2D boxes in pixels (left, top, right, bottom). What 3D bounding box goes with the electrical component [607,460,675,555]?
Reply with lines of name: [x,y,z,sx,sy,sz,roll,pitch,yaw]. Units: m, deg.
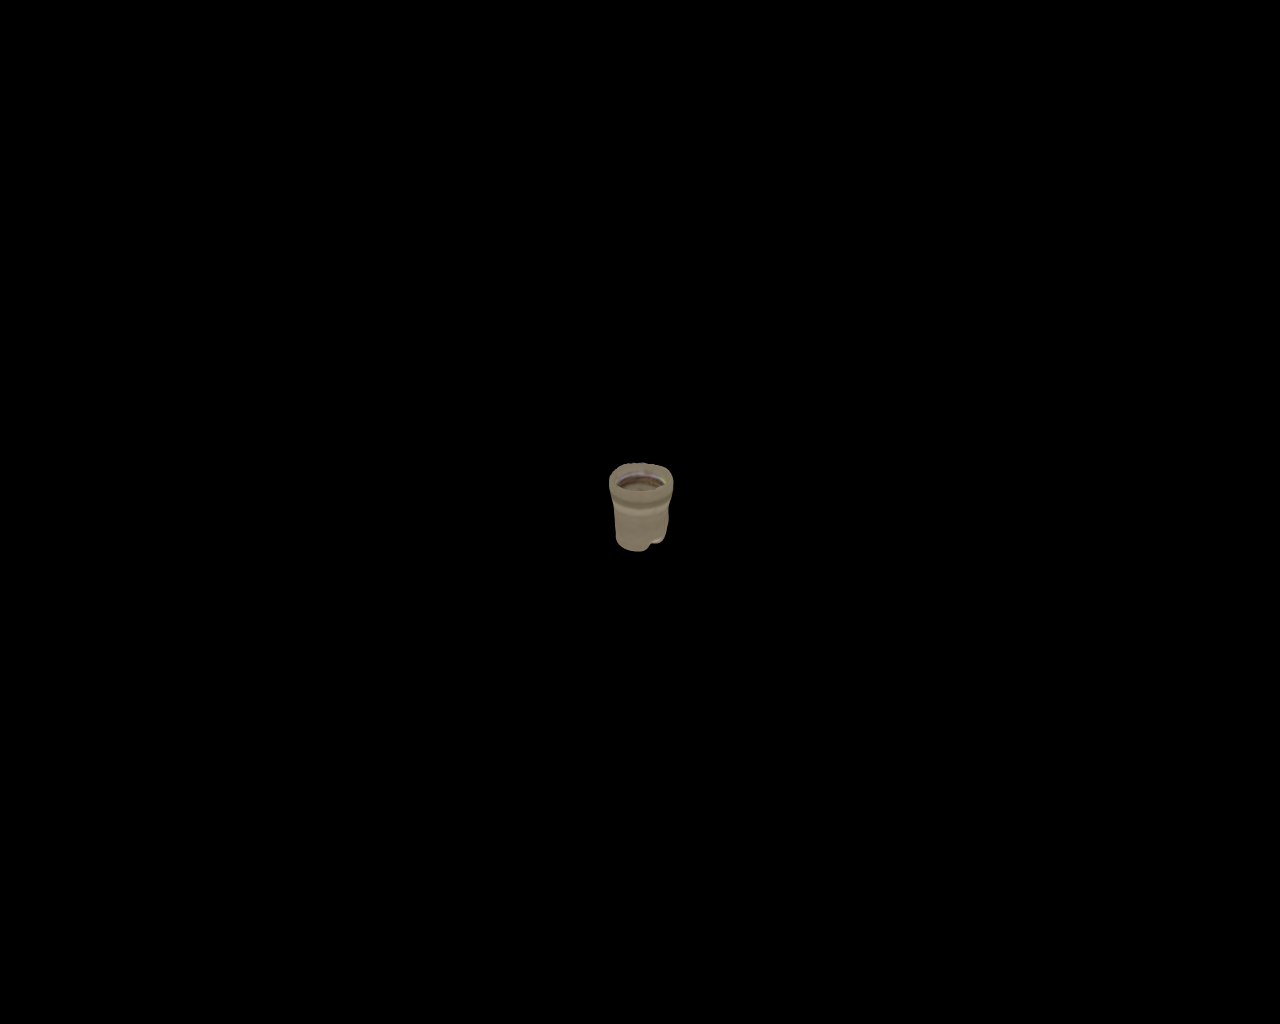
electrical component: [0.001,-0.003,0.650,0.040,0.046,0.040,0,31,0]
